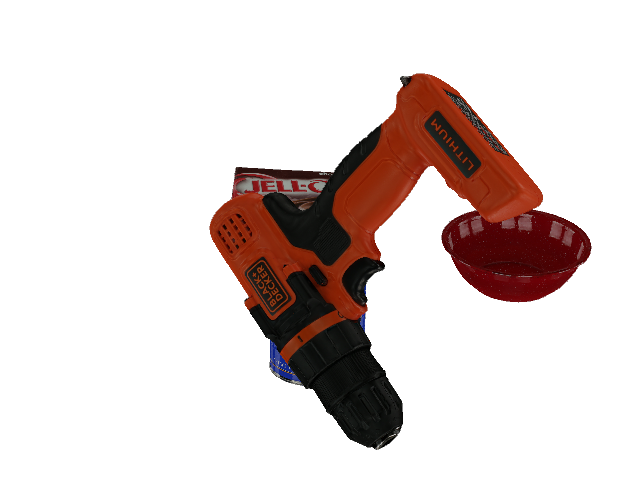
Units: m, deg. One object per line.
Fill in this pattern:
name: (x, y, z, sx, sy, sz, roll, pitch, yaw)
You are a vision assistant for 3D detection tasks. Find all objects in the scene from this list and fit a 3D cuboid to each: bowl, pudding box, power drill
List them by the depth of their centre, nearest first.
power drill: (0.039, 0.007, 0.645, 0.188, 0.184, 0.057, -41, -17, 18)
pudding box: (-0.020, -0.025, 0.907, 0.113, 0.039, 0.090, 5, 32, -4)
bowl: (0.213, 0.022, 1.174, 0.162, 0.055, 0.162, -1, 28, 0)

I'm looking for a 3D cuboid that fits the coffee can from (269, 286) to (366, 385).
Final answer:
coffee can: (-0.003, 0.067, 1.113, 0.103, 0.140, 0.103, 0, 19, 0)
